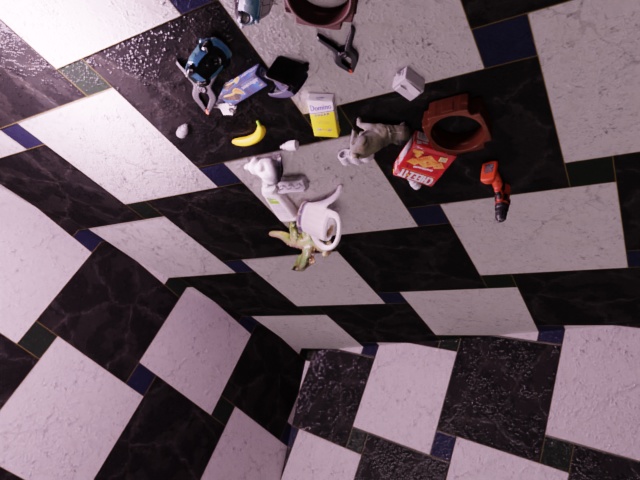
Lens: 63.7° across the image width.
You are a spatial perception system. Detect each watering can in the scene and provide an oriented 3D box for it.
[{"bbox_3d":[0.007,-0.116,2.304,0.226,0.105,0.340,22,122,26],"label":"watering can"}]

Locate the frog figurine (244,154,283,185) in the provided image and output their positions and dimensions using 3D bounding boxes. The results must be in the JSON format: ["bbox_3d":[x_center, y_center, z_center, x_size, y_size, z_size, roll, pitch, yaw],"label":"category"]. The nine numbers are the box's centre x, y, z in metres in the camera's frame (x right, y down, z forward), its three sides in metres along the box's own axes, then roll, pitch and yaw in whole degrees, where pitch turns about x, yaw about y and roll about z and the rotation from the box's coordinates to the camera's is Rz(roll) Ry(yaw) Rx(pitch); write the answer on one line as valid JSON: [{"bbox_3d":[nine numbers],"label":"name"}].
[{"bbox_3d":[-0.234,-0.286,2.115,0.159,0.124,0.136,-2,168,2],"label":"frog figurine"}]

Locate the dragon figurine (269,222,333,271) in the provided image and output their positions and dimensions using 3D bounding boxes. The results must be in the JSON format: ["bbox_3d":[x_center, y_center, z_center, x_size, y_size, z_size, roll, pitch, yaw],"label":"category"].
[{"bbox_3d":[-0.098,0.035,2.497,0.408,0.248,0.120,-11,147,33],"label":"dragon figurine"}]
